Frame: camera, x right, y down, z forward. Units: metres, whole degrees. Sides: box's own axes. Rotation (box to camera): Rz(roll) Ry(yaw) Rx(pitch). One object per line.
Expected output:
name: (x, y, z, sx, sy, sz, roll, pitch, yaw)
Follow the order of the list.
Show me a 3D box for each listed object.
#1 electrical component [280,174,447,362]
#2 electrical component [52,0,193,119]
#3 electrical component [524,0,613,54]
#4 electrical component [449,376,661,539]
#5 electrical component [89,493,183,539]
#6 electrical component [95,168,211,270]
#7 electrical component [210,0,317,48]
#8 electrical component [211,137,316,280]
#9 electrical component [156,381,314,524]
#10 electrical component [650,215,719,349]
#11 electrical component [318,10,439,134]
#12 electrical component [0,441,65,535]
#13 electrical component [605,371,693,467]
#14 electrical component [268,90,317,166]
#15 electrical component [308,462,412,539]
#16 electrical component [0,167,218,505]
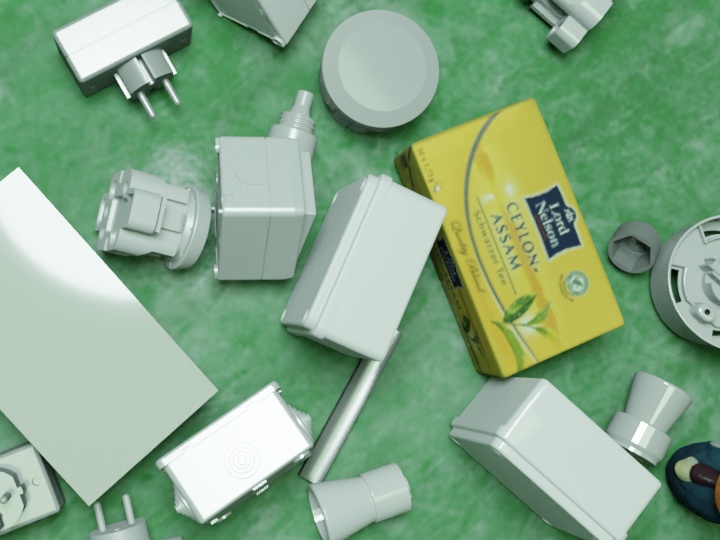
electrical component: (0.000, 0.000, 0.706, 0.056, 0.109, 0.108, 25, 83, -11)
electrical component: (-0.148, -0.138, 0.717, 0.083, 0.047, 0.075, -30, 93, -10)
electrical component: (0.150, -0.205, 0.770, 0.057, 0.058, 0.078, 38, 81, -9)
electrical component: (0.127, 0.125, 0.723, 0.109, 0.109, 0.056, 42, 79, -6)
electrical component: (-0.154, 0.187, 0.701, 0.077, 0.043, 0.079, -13, 89, -11)
electrical component: (-0.134, -0.032, 0.704, 0.057, 0.078, 0.058, 15, 83, -28)
electrical component: (-0.067, -0.199, 0.715, 0.062, 0.096, 0.061, 29, 81, 22)
electrical component: (-0.065, -0.036, 0.707, 0.061, 0.096, 0.061, -1, 58, -11)
electrical component: (-0.077, 0.121, 0.692, 0.100, 0.099, 0.048, -34, 81, -10)
electrical component: (0.264, 0.010, 0.776, 0.099, 0.064, 0.099, 1, 87, -11)
electrical component: (0.011, -0.134, 0.744, 0.080, 0.051, 0.080, 1, 87, -10)
electrical component: (-0.227, 0.142, 0.673, 0.066, 0.077, 0.047, -21, 91, -11)
electrical component: (0.206, 0.107, 0.770, 0.045, 0.045, 0.055, 31, 83, -7)
electrical component: (-0.045, -0.093, 0.740, 0.035, 0.035, 0.061, 17, 82, -9)
electrical component: (0.002, 0.157, 0.733, 0.065, 0.044, 0.044, -16, 90, -15)
electrical component: (-0.194, 0.042, 0.692, 0.105, 0.060, 0.186, -42, 95, -10)
